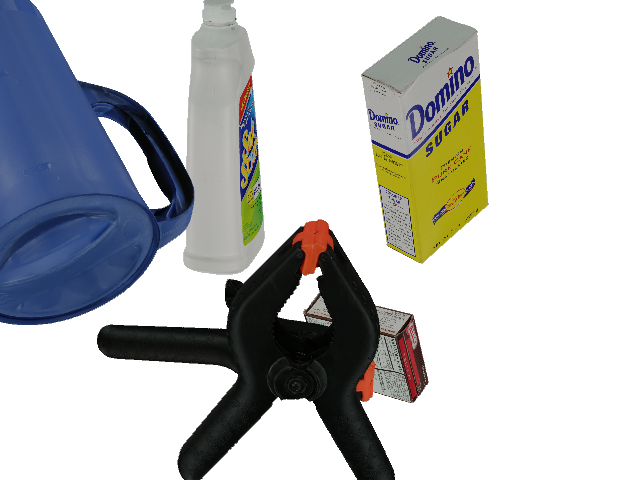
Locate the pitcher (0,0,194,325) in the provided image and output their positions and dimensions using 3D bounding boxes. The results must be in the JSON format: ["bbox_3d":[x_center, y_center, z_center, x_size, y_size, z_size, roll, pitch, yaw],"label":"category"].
[{"bbox_3d":[-0.207,-0.072,0.769,0.145,0.243,0.149,-38,-32,14],"label":"pitcher"}]

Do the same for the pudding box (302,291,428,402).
[{"bbox_3d":[0.045,0.105,1.051,0.114,0.090,0.039,11,41,33],"label":"pudding box"}]

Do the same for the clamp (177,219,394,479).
[{"bbox_3d":[-0.022,0.071,0.565,0.120,0.171,0.039,-4,25,-2],"label":"clamp"}]

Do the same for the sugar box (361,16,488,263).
[{"bbox_3d":[0.087,-0.076,0.842,0.048,0.176,0.093,30,58,34],"label":"sugar box"}]

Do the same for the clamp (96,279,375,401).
[{"bbox_3d":[-0.044,0.077,0.835,0.210,0.036,0.164,12,21,26],"label":"clamp"}]

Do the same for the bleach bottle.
[{"bbox_3d":[-0.094,-0.101,1.015,0.068,0.251,0.102,6,26,13],"label":"bleach bottle"}]
